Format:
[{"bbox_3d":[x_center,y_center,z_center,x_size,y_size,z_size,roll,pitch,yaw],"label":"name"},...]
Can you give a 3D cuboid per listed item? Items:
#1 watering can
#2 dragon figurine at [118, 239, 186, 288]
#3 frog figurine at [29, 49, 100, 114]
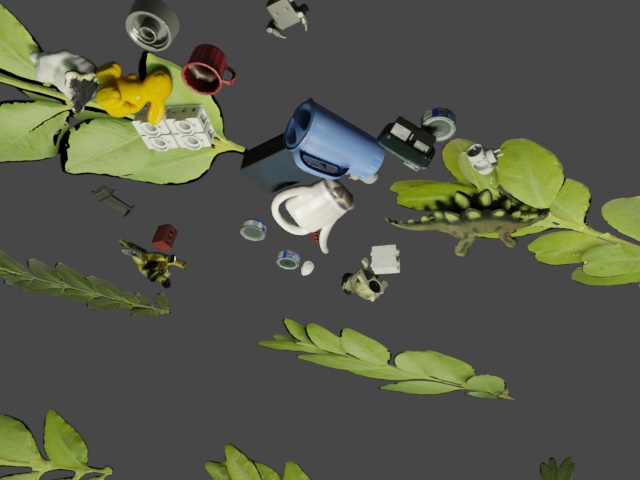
[{"bbox_3d":[0.005,-0.078,1.541,0.223,0.106,0.342,-31,143,16],"label":"watering can"},{"bbox_3d":[-0.649,0.063,1.882,0.244,0.123,0.403,21,166,28],"label":"dragon figurine"},{"bbox_3d":[-0.618,-0.406,1.258,0.161,0.124,0.134,39,162,20],"label":"frog figurine"}]
